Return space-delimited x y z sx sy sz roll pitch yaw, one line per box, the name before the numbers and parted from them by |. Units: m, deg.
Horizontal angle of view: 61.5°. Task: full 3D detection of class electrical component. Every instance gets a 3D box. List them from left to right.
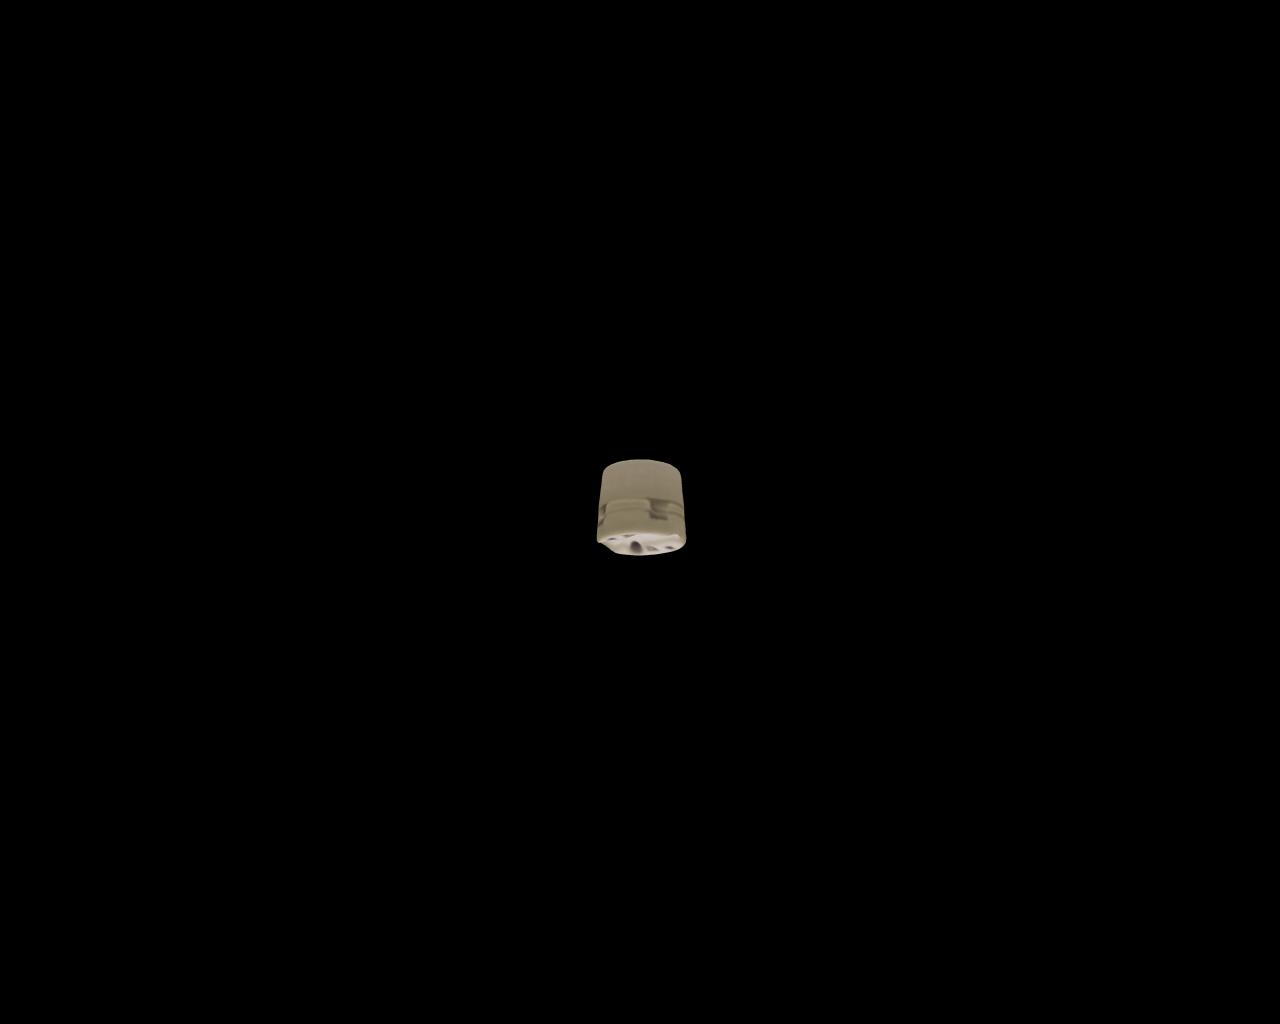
electrical component | 0.001 -0.003 0.650 0.055 0.047 0.055 0 -18 0
